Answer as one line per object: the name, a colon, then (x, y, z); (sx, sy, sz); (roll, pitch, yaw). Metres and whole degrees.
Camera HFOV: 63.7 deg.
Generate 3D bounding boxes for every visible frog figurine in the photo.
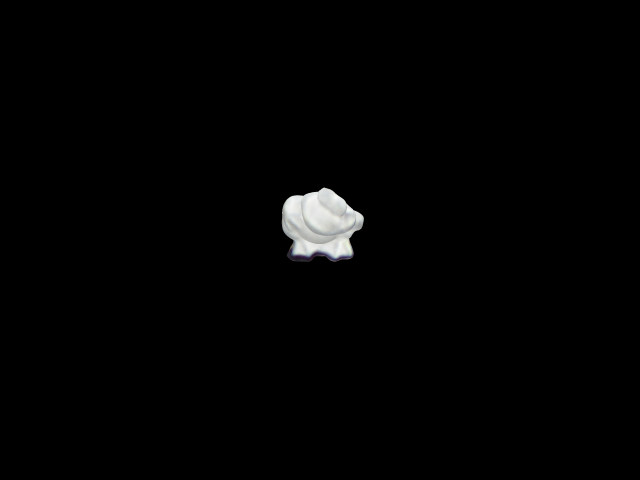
frog figurine: (0.003, -0.043, 0.850); (0.138, 0.125, 0.155); (16, -38, 13)
